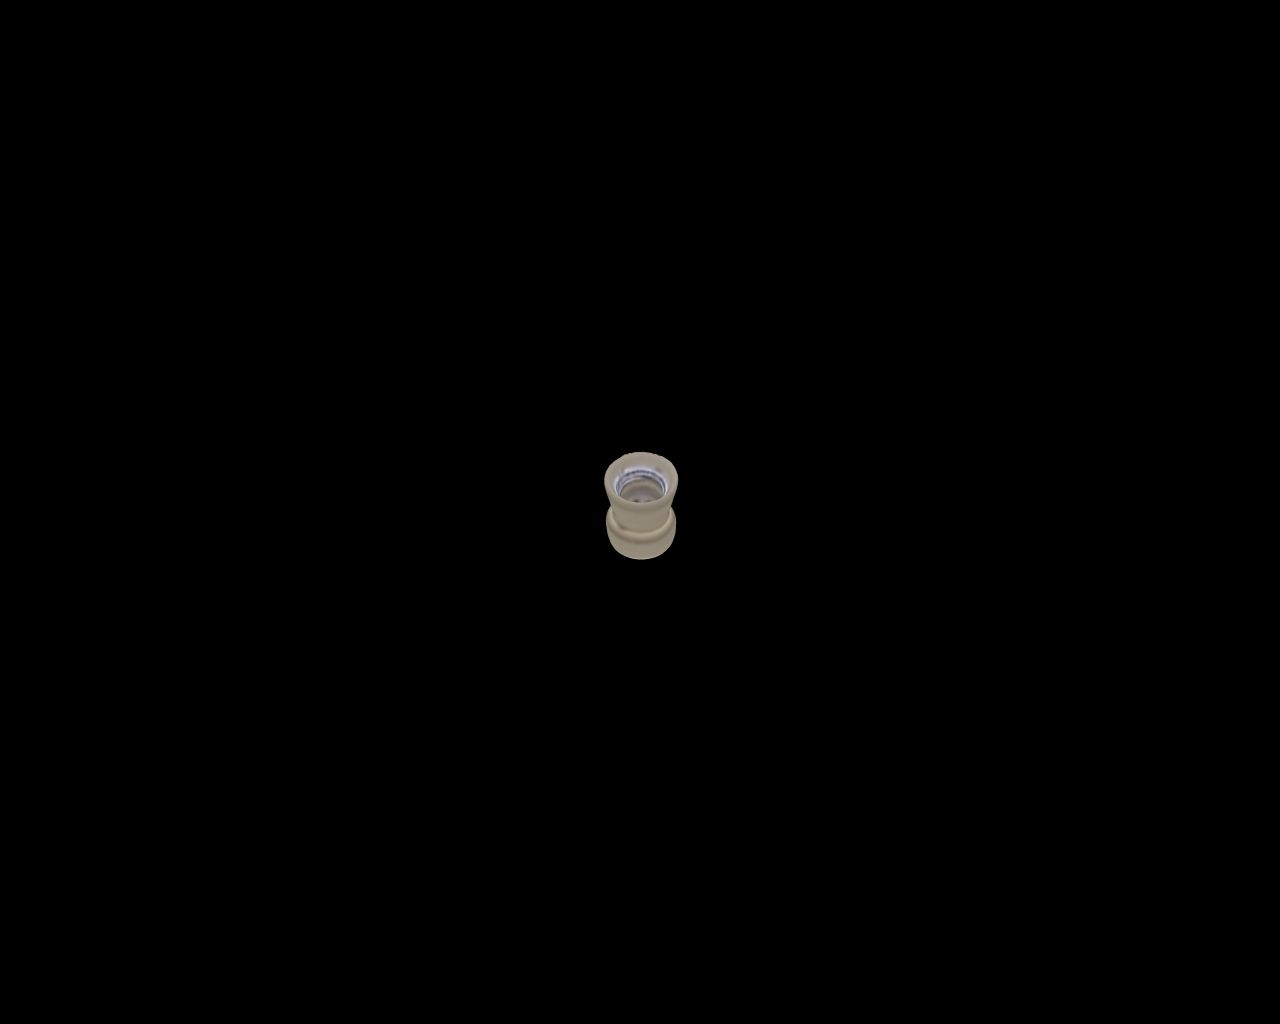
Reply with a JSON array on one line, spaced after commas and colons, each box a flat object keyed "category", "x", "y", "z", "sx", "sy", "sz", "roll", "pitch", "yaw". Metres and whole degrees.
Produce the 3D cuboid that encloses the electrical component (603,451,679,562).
[{"category": "electrical component", "x": 0.001, "y": -0.003, "z": 0.650, "sx": 0.045, "sy": 0.045, "sz": 0.055, "roll": 0, "pitch": -42, "yaw": 0}]
